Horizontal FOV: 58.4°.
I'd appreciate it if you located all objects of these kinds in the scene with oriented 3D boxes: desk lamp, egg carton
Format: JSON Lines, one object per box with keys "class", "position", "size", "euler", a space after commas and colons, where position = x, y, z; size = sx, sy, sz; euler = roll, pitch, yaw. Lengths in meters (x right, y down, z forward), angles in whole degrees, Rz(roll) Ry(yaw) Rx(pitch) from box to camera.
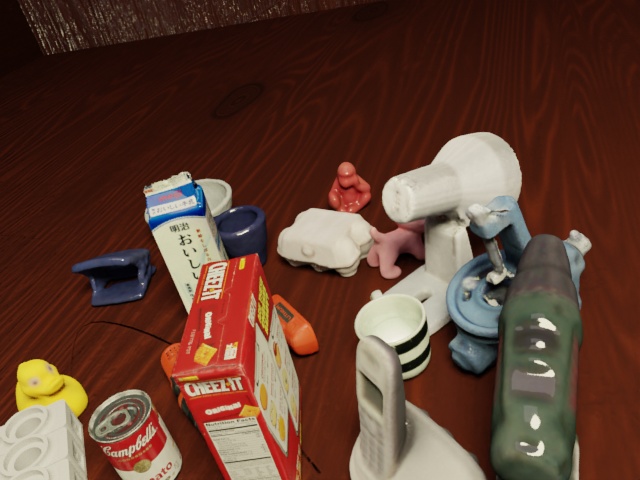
{"class": "desk lamp", "position": [0.162, -0.014, 0.748], "size": [0.204, 0.214, 0.117], "euler": [-33, 37, -25]}
{"class": "egg carton", "position": [0.008, 0.003, 0.914], "size": [0.149, 0.069, 0.107], "euler": [9, 40, 32]}

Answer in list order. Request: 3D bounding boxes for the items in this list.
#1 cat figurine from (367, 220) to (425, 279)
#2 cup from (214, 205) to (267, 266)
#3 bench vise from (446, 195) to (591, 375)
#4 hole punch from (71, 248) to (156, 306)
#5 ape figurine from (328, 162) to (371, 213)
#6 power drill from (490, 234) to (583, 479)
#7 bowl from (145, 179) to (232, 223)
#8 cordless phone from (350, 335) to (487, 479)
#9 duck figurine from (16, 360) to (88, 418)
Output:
{"class": "cat figurine", "position": [0.125, -0.023, 0.863], "size": [0.128, 0.118, 0.067], "euler": [-29, 36, -21]}
{"class": "cup", "position": [-0.136, 0.003, 0.946], "size": [0.117, 0.095, 0.092], "euler": [3, 37, 26]}
{"class": "bench vise", "position": [0.222, 0.025, 0.661], "size": [0.121, 0.220, 0.208], "euler": [17, 44, 39]}
{"class": "hole punch", "position": [-0.346, 0.047, 0.966], "size": [0.108, 0.091, 0.101], "euler": [-9, 33, 8]}
{"class": "ape figurine", "position": [0.050, -0.095, 1.024], "size": [0.077, 0.092, 0.076], "euler": [-7, 34, 11]}
{"class": "power drill", "position": [0.195, 0.137, 0.514], "size": [0.075, 0.209, 0.230], "euler": [1, 36, 23]}
{"class": "bowl", "position": [-0.236, -0.043, 1.073], "size": [0.167, 0.075, 0.167], "euler": [-10, 33, 7]}
{"class": "cordless phone", "position": [0.081, 0.183, 0.511], "size": [0.094, 0.185, 0.147], "euler": [-31, 36, -23]}
{"class": "duck figurine", "position": [-0.369, 0.194, 0.759], "size": [0.104, 0.086, 0.078], "euler": [5, 38, 28]}
